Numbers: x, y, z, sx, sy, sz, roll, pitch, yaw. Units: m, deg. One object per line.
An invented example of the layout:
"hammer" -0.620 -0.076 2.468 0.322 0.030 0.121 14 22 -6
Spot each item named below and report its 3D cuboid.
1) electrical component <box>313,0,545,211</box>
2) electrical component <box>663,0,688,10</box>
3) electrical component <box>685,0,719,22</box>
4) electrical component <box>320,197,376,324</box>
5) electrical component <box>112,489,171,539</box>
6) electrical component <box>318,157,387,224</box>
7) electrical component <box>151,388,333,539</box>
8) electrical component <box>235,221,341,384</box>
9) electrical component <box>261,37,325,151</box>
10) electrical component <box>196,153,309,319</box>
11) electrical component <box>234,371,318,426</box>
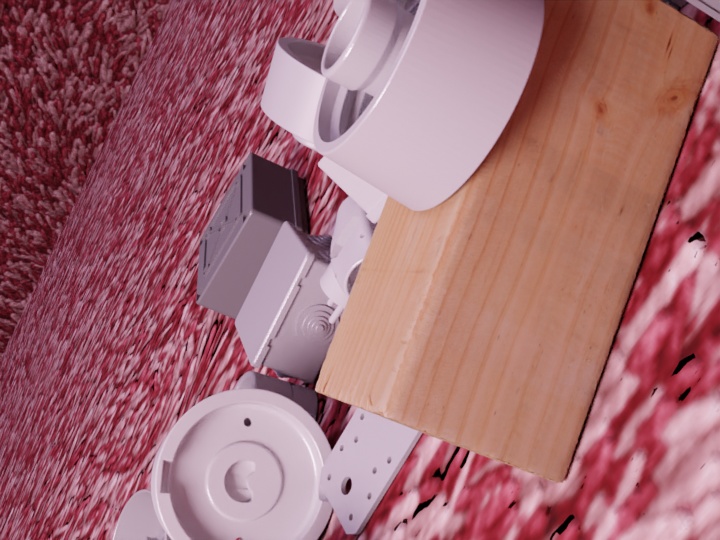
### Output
"electrical component" 0.019 -0.086 0.445 0.108 0.060 0.108 -52 24 35
"electrical component" 0.143 -0.164 0.489 0.089 0.056 0.050 -40 33 51
"electrical component" 0.134 -0.142 0.393 0.078 0.121 0.063 -46 26 44
"electrical component" 0.000 0.000 0.687 0.079 0.043 0.077 -55 23 28
"electrical component" -0.146 0.217 0.788 0.099 0.064 0.099 -51 25 36
"electrical component" 0.044 -0.093 0.603 0.109 0.056 0.108 -43 5 48
"electrical component" -0.074 0.128 0.650 0.060 0.108 0.108 150 140 -67
"electrical component" -0.043 0.023 0.763 0.099 0.048 0.099 -63 20 9
"electrical component" -0.020 -0.119 0.782 0.108 0.108 0.060 -110 41 -62
"electrical component" -0.096 -0.028 0.938 0.108 0.056 0.108 -56 22 26
"electrical component" -0.062 0.099 0.730 0.055 0.047 0.055 -51 25 36
